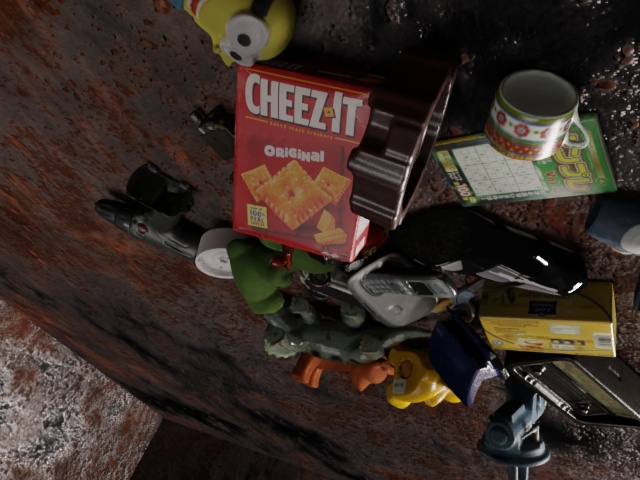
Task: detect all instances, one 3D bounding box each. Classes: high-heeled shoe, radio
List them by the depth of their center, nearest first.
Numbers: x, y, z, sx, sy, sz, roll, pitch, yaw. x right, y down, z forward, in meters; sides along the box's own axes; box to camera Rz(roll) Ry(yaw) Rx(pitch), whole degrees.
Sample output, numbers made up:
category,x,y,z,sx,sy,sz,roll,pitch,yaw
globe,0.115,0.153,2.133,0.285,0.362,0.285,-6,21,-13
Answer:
category,x,y,z,sx,sy,sz,roll,pitch,yaw
high-heeled shoe,0.225,0.019,0.729,0.249,0.086,0.145,15,175,43
radio,0.415,0.221,0.868,0.229,0.073,0.131,39,147,-20

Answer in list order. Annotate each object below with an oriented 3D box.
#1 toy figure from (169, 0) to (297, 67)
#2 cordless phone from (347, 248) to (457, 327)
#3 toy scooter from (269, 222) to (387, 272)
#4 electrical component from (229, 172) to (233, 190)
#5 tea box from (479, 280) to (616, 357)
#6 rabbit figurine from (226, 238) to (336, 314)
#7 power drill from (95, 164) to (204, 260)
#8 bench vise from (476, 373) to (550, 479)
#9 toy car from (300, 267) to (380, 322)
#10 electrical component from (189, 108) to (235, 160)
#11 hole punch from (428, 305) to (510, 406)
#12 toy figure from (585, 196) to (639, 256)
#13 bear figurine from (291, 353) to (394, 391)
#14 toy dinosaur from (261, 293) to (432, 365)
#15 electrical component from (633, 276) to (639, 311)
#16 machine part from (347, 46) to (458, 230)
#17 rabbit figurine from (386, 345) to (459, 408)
category,x,y,z,sx,sy,sz,roll,pitch,yaw
toy figure,-0.103,-0.252,0.527,0.180,0.089,0.082,42,174,-8
cordless phone,0.144,0.076,0.801,0.146,0.089,0.184,45,156,-29
toy scooter,-0.002,-0.002,0.777,0.184,0.135,0.075,18,147,11
electrical component,-0.104,-0.091,0.827,0.063,0.021,0.094,34,148,-15
tea box,0.322,0.109,0.762,0.170,0.068,0.098,0,141,30
rabbit figurine,-0.057,0.020,0.895,0.170,0.121,0.158,-14,123,11
power drill,-0.315,-0.051,0.989,0.232,0.086,0.207,28,145,-5
bench vise,0.357,0.371,0.973,0.129,0.240,0.223,0,-177,26
toy car,0.058,0.090,0.953,0.202,0.056,0.073,19,155,13
electrical component,-0.132,-0.139,0.751,0.078,0.045,0.102,-4,138,38
hole punch,0.230,0.190,0.865,0.115,0.092,0.142,53,-178,-46
toy figure,0.371,-0.002,0.579,0.155,0.058,0.064,20,155,8
bear figurine,0.056,0.288,1.189,0.196,0.132,0.120,21,165,19
toy dinosaur,0.033,0.191,1.067,0.405,0.131,0.192,10,161,18
electrical component,0.450,0.073,0.634,0.134,0.058,0.114,11,144,23
machine part,0.082,-0.100,0.537,0.056,0.179,0.179,22,149,14
rabbit figurine,0.239,0.272,1.070,0.173,0.122,0.162,26,143,-29
